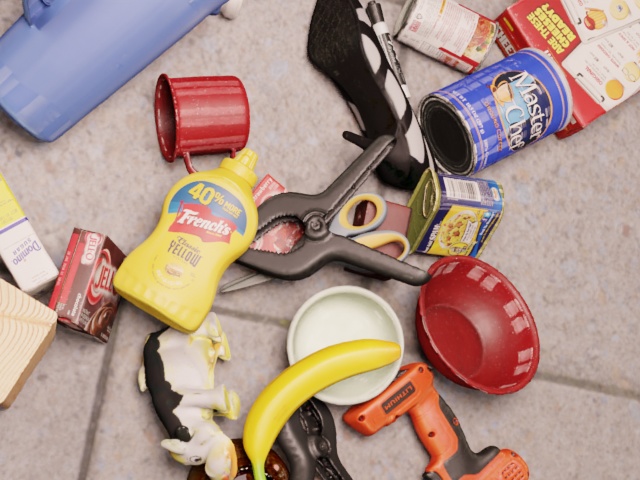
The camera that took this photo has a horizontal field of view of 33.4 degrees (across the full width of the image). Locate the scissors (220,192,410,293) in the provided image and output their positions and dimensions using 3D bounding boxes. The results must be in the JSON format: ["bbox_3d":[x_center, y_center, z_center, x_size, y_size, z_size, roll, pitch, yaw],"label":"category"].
[{"bbox_3d":[-0.007,0.001,1.119,0.201,0.016,0.096,-4,75,1],"label":"scissors"}]

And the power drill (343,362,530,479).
[{"bbox_3d":[0.108,0.239,1.127,0.184,0.057,0.187,-38,94,-21],"label":"power drill"}]

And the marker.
[{"bbox_3d":[0.077,-0.216,1.219,0.020,0.020,0.121,-16,84,-17],"label":"marker"}]

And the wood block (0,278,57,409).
[{"bbox_3d":[-0.300,0.092,0.968,0.091,0.206,0.090,32,74,-7],"label":"wood block"}]

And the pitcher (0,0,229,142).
[{"bbox_3d":[-0.223,-0.218,1.050,0.243,0.145,0.149,-42,98,2],"label":"pitcher"}]

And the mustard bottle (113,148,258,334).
[{"bbox_3d":[-0.117,-0.010,1.060,0.096,0.058,0.191,30,75,2],"label":"mustard bottle"}]

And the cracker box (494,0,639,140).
[{"bbox_3d":[0.331,-0.242,1.262,0.213,0.072,0.164,-32,88,-17],"label":"cracker box"}]

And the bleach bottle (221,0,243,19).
[{"bbox_3d":[-0.197,-0.322,1.146,0.250,0.068,0.102,15,78,-9],"label":"bleach bottle"}]

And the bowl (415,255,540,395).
[{"bbox_3d":[0.158,0.099,1.147,0.161,0.055,0.162,18,54,-26],"label":"bowl"}]

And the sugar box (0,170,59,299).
[{"bbox_3d":[-0.315,-0.026,1.045,0.048,0.093,0.176,-28,88,-15],"label":"sugar box"}]

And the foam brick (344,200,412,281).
[{"bbox_3d":[0.062,0.000,1.159,0.051,0.053,0.078,14,76,-12],"label":"foam brick"}]

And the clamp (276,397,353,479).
[{"bbox_3d":[0.000,0.223,1.095,0.120,0.039,0.171,22,51,-47],"label":"clamp"}]

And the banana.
[{"bbox_3d":[-0.010,0.153,1.060,0.197,0.037,0.069,-42,91,-8],"label":"banana"}]

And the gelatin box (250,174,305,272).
[{"bbox_3d":[-0.057,-0.014,1.142,0.073,0.030,0.089,40,73,-5],"label":"gelatin box"}]

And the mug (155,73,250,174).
[{"bbox_3d":[-0.120,-0.118,1.113,0.081,0.093,0.117,-7,74,-21],"label":"mug"}]

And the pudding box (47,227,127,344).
[{"bbox_3d":[-0.224,0.046,1.044,0.039,0.113,0.090,15,76,5],"label":"pudding box"}]

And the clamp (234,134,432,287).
[{"bbox_3d":[0.006,-0.003,1.089,0.210,0.036,0.164,-20,71,2],"label":"clamp"}]

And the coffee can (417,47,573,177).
[{"bbox_3d":[0.194,-0.141,1.188,0.140,0.103,0.103,-27,88,-20],"label":"coffee can"}]

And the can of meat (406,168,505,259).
[{"bbox_3d":[0.143,-0.025,1.159,0.083,0.102,0.057,7,47,-16],"label":"can of meat"}]

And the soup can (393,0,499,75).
[{"bbox_3d":[0.142,-0.239,1.214,0.102,0.069,0.068,24,75,-8],"label":"soup can"}]
